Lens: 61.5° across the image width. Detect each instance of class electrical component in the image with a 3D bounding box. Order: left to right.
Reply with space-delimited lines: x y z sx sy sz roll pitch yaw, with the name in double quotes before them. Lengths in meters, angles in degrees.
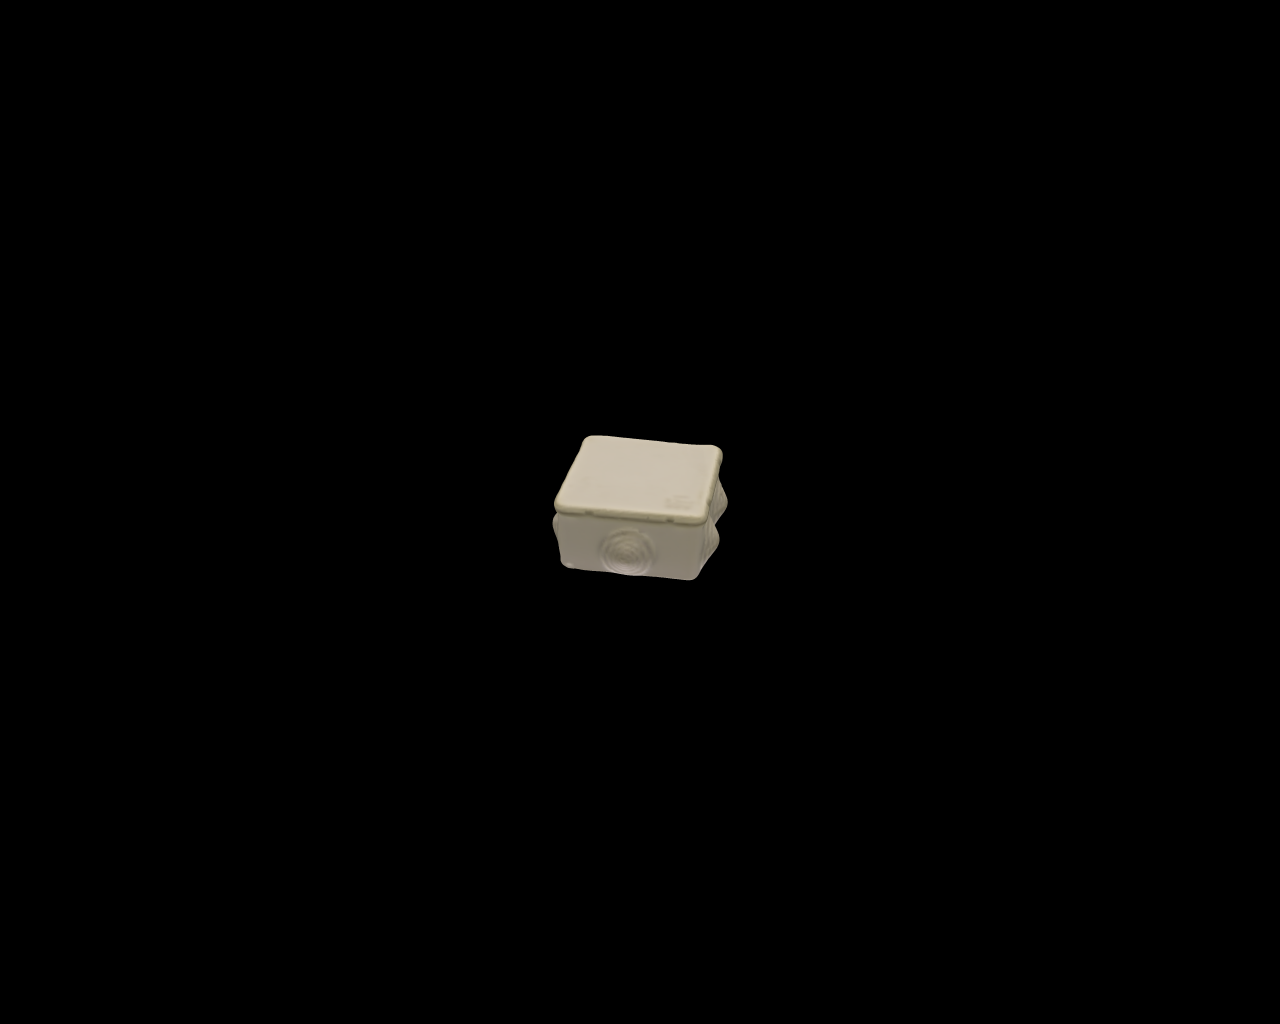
"electrical component" 0.001 -0.003 0.650 0.100 0.048 0.100 6 33 9
